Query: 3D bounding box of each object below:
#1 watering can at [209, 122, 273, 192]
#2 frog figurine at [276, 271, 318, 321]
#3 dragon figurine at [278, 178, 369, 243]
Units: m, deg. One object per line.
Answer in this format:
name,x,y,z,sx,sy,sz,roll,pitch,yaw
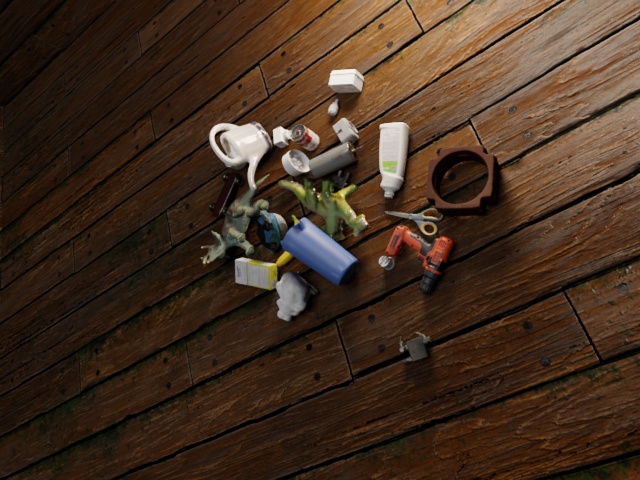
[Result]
watering can,-0.282,-0.343,2.016,0.227,0.101,0.352,-29,68,-28
frog figurine,-0.101,0.193,1.758,0.138,0.121,0.160,42,88,16
dragon figurine,0.005,-0.090,1.785,0.410,0.122,0.242,5,92,40
